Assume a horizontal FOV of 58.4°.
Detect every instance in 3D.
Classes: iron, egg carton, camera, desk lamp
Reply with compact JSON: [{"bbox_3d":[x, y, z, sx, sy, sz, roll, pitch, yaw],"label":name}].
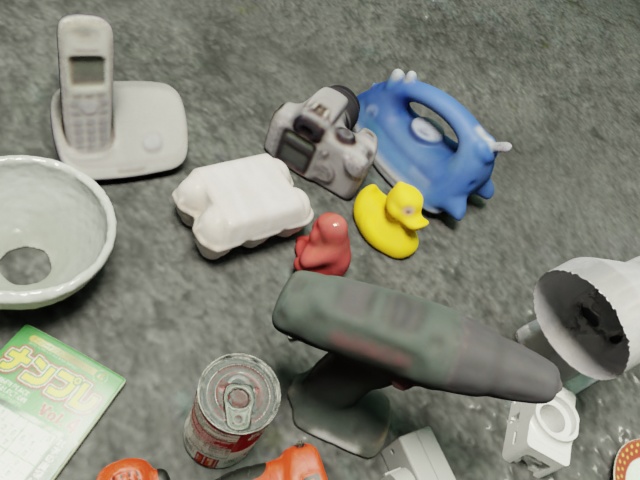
[{"bbox_3d":[0.143,-0.156,0.798,0.119,0.141,0.258,-32,71,-37],"label":"iron"},{"bbox_3d":[-0.087,-0.040,0.661,0.151,0.069,0.107,-20,64,-33],"label":"egg carton"},{"bbox_3d":[0.020,-0.152,0.771,0.143,0.100,0.137,31,49,3],"label":"camera"},{"bbox_3d":[0.312,0.086,0.635,0.204,0.213,0.117,-16,61,-31],"label":"desk lamp"}]

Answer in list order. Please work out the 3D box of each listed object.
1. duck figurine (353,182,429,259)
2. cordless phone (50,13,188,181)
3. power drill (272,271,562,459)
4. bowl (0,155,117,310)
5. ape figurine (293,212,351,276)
[{"bbox_3d":[0.095,-0.038,0.725,0.078,0.086,0.104,-26,67,-35],"label":"duck figurine"},{"bbox_3d":[-0.213,-0.155,0.621,0.148,0.185,0.094,-14,61,-30],"label":"cordless phone"},{"bbox_3d":[0.058,0.117,0.508,0.229,0.208,0.076,24,49,-3],"label":"power drill"},{"bbox_3d":[-0.282,0.003,0.544,0.168,0.074,0.167,11,51,-14],"label":"bowl"},{"bbox_3d":[0.006,0.002,0.652,0.076,0.092,0.078,42,50,12],"label":"ape figurine"}]
